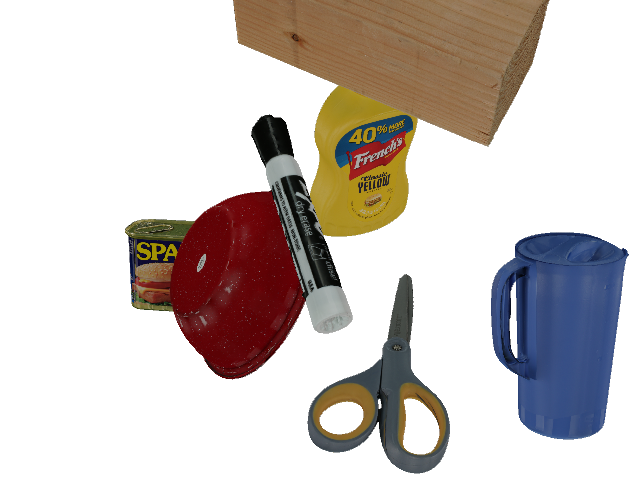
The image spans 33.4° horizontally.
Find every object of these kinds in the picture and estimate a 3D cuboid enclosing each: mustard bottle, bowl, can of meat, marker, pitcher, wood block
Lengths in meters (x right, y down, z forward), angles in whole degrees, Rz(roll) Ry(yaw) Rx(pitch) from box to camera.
[{"bbox_3d":[0.041,-0.092,0.972,0.096,0.192,0.058,-15,47,-19],"label":"mustard bottle"},{"bbox_3d":[-0.072,0.025,0.838,0.055,0.162,0.162,23,-12,-32],"label":"bowl"},{"bbox_3d":[-0.149,0.026,1.107,0.102,0.084,0.057,3,17,9],"label":"can of meat"},{"bbox_3d":[-0.011,-0.012,0.517,0.020,0.121,0.020,-14,-29,-8],"label":"marker"},{"bbox_3d":[0.295,0.119,1.322,0.149,0.243,0.144,5,18,19],"label":"pitcher"},{"bbox_3d":[0.048,-0.161,0.767,0.206,0.090,0.091,25,-25,13],"label":"wood block"}]

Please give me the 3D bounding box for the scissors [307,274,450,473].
[{"bbox_3d":[0.033,0.081,0.710,0.096,0.016,0.202,-2,32,-7],"label":"scissors"}]
